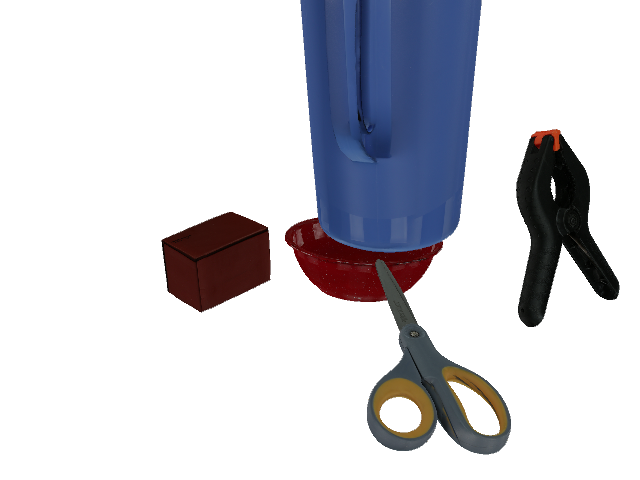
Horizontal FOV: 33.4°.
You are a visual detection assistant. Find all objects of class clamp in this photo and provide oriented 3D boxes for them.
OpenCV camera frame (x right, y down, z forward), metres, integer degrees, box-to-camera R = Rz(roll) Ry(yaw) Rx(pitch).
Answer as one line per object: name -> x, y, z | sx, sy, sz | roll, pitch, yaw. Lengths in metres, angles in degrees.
clamp -> 0.204, -0.008, 0.943 | 0.120, 0.171, 0.039 | -25, 10, -39

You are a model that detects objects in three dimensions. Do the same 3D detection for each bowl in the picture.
bowl -> 0.043, 0.022, 1.094 | 0.162, 0.055, 0.162 | 2, 17, -1

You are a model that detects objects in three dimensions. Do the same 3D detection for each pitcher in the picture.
pitcher -> 0.046, -0.115, 0.755 | 0.149, 0.243, 0.145 | -13, 27, -23

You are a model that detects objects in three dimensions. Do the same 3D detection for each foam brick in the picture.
foam brick -> -0.088, 0.016, 0.911 | 0.078, 0.051, 0.053 | -24, 33, -34

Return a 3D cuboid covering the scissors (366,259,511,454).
scissors -> 0.049, 0.075, 0.708 | 0.096, 0.016, 0.202 | -13, 36, -24
